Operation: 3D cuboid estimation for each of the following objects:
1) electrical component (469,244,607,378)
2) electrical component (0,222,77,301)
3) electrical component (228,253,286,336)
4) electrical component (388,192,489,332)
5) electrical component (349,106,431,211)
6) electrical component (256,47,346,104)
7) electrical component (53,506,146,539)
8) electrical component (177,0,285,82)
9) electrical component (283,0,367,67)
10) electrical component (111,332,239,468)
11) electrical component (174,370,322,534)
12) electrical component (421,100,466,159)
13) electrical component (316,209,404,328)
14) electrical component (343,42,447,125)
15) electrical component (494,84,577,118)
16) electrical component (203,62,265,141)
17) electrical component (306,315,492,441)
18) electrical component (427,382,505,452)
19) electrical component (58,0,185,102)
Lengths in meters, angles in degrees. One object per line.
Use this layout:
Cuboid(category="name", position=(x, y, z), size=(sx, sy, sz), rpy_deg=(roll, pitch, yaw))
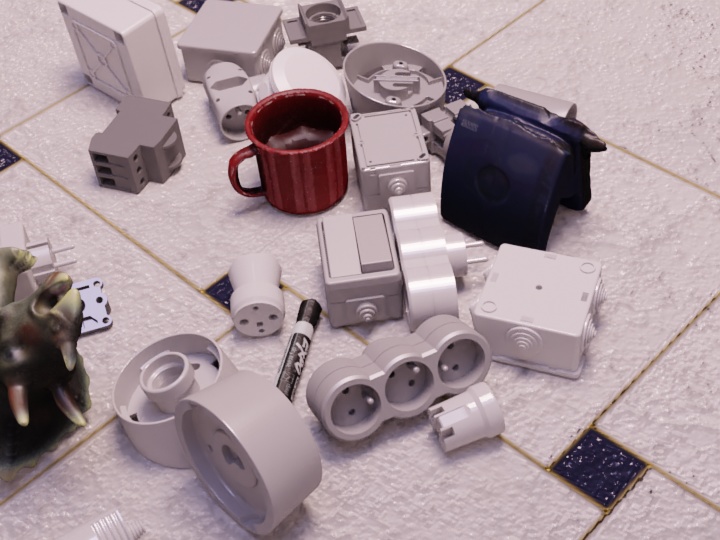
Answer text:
Cuboid(category="electrical component", position=(0.141, 0.029, 0.850), size=(0.100, 0.048, 0.099), rpy_deg=(12, 47, 18))
Cuboid(category="electrical component", position=(-0.283, -0.005, 0.926), size=(0.077, 0.047, 0.065), rpy_deg=(-15, 46, -9))
Cuboid(category="electrical component", position=(-0.085, 0.021, 0.883), size=(0.045, 0.045, 0.055), rpy_deg=(-8, 46, -2))
Cuboid(category="electrical component", position=(0.069, -0.011, 0.893), size=(0.074, 0.052, 0.138), rpy_deg=(-8, 46, -2))
Cuboid(category="electrical component", position=(0.028, -0.093, 0.971), size=(0.062, 0.061, 0.096), rpy_deg=(-8, 45, -2))
Cuboid(category="electrical component", position=(-0.058, -0.170, 1.039), size=(0.080, 0.051, 0.080), rpy_deg=(17, 56, -26))
Cuboid(category="electrical component", position=(-0.183, 0.193, 0.726), size=(0.081, 0.043, 0.043), rpy_deg=(-27, 49, -20))
Cuboid(category="electrical component", position=(-0.134, -0.238, 1.138), size=(0.100, 0.048, 0.099), rpy_deg=(9, 47, 14))
Cuboid(category="electrical component", position=(-0.036, -0.244, 1.123), size=(0.081, 0.063, 0.042), rpy_deg=(-12, 45, -7))
Cuboid(category="electrical component", position=(-0.135, 0.097, 0.817), size=(0.099, 0.064, 0.099), rpy_deg=(-13, 41, 12))
Cuboid(category="electrical component", position=(-0.072, 0.120, 0.745), size=(0.060, 0.108, 0.108), rpy_deg=(-32, 51, -31))
Cuboid(category="electrical component", position=(0.091, -0.126, 1.009), size=(0.066, 0.048, 0.055), rpy_deg=(-22, 40, -16))
Cuboid(category="electrical component", position=(0.000, 0.000, 0.883), size=(0.062, 0.061, 0.096), rpy_deg=(-8, 46, -2))
Cuboid(category="electrical component", position=(0.035, -0.175, 1.049), size=(0.099, 0.064, 0.099), rpy_deg=(-3, 46, 3))
Cuboid(category="electrical component", position=(0.154, -0.135, 1.012), size=(0.077, 0.043, 0.079), rpy_deg=(19, 51, 23))
Cuboid(category="electrical component", position=(-0.110, -0.173, 1.076), size=(0.079, 0.043, 0.077), rpy_deg=(-16, 47, -10))
Cuboid(category="electrical component", position=(0.023, 0.075, 0.817), size=(0.138, 0.052, 0.074), rpy_deg=(-22, 23, -14))
Cuboid(category="electrical component", position=(0.077, 0.108, 0.786), size=(0.046, 0.040, 0.040), rpy_deg=(-21, 47, -8))
Cuboid(category="electrical component", position=(-0.242, -0.227, 1.097), size=(0.109, 0.108, 0.056), rpy_deg=(30, 58, 30))
